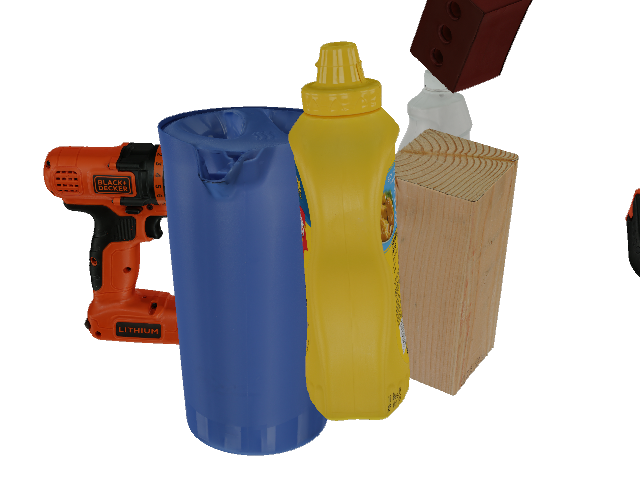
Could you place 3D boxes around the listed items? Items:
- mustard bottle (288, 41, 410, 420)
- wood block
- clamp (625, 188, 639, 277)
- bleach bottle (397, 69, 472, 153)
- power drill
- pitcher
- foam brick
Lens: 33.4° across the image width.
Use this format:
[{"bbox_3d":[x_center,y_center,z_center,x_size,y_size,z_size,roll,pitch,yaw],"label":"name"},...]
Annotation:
[{"bbox_3d":[0.015,-0.008,0.566,0.058,0.192,0.096,-1,19,6],"label":"mustard bottle"},{"bbox_3d":[0.105,0.020,0.937,0.091,0.206,0.090,21,40,27],"label":"wood block"},{"bbox_3d":[0.267,0.028,0.695,0.120,0.039,0.171,-3,45,-20],"label":"clamp"},{"bbox_3d":[0.116,-0.063,1.177,0.102,0.251,0.068,-13,26,-30],"label":"bleach bottle"},{"bbox_3d":[-0.149,0.001,0.962,0.184,0.188,0.057,3,26,7],"label":"power drill"},{"bbox_3d":[-0.044,0.024,0.787,0.149,0.243,0.145,-10,21,-29],"label":"pitcher"},{"bbox_3d":[0.107,-0.155,0.765,0.051,0.053,0.078,-26,-29,-30],"label":"foam brick"}]
